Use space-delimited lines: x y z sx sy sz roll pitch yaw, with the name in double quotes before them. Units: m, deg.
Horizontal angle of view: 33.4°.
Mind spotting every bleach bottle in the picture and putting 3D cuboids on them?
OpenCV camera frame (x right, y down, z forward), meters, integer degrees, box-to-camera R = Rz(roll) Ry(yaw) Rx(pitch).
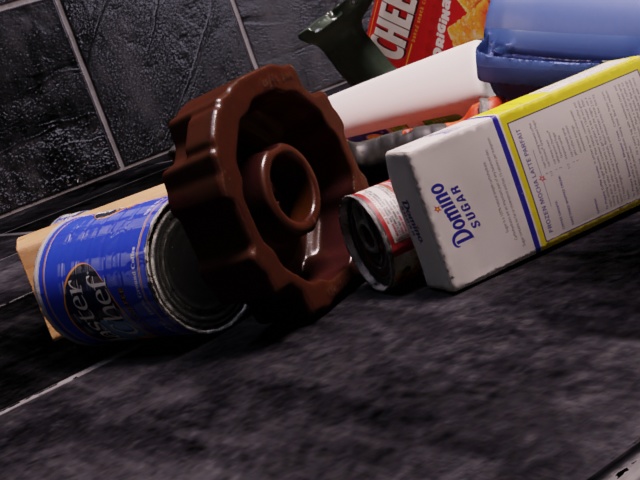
"bleach bottle" 0.049 -0.098 0.937 0.251 0.068 0.102 -15 -26 33

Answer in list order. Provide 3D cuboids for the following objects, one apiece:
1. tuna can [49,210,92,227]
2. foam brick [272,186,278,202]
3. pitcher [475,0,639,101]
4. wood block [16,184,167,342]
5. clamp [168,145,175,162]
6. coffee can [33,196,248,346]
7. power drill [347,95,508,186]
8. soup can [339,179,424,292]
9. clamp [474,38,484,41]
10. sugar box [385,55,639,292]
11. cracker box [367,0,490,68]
"tuna can" -0.239 0.013 1.090 0.034 0.086 0.086 -11 13 32
"foam brick" -0.048 -0.054 1.074 0.053 0.078 0.051 -21 32 -11
"pitcher" 0.243 -0.140 0.774 0.243 0.144 0.149 16 76 46
"wood block" -0.160 0.006 0.968 0.206 0.091 0.090 -21 11 -11
"clamp" -0.102 -0.050 1.094 0.039 0.120 0.171 6 18 25
"coffee can" -0.130 0.023 0.791 0.141 0.103 0.102 -9 15 43
"power drill" 0.077 -0.058 0.862 0.188 0.057 0.184 -9 -13 25
"soup can" 0.073 -0.016 0.713 0.102 0.068 0.069 -23 11 -18
"clamp" 0.102 -0.124 1.014 0.210 0.036 0.164 -12 -24 32
"sugar box" 0.135 -0.043 0.674 0.176 0.093 0.048 -22 9 -14
"cracker box" 0.158 -0.229 1.127 0.214 0.164 0.071 35 42 25
